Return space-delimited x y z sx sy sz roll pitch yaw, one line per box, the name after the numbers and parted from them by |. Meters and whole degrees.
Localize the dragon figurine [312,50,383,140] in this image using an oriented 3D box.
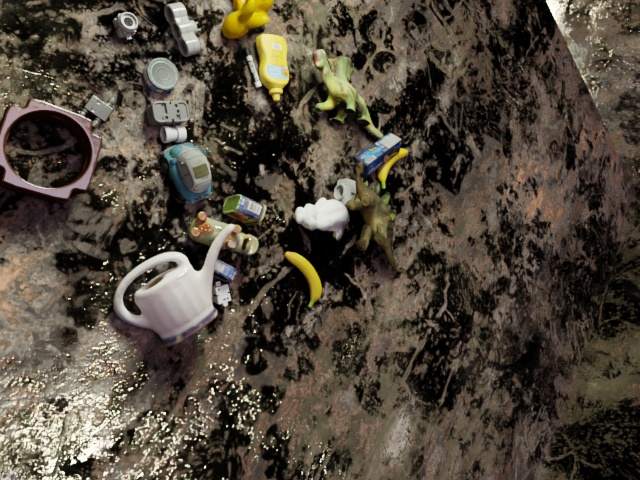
0.098 -0.500 1.712 0.407 0.121 0.246 19 68 -51 | dragon figurine

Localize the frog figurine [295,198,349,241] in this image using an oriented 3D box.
0.005 -0.080 1.589 0.158 0.120 0.141 27 38 -24 | frog figurine

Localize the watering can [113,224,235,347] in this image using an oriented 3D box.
-0.327 0.121 1.281 0.349 0.105 0.221 -29 109 -11 | watering can
